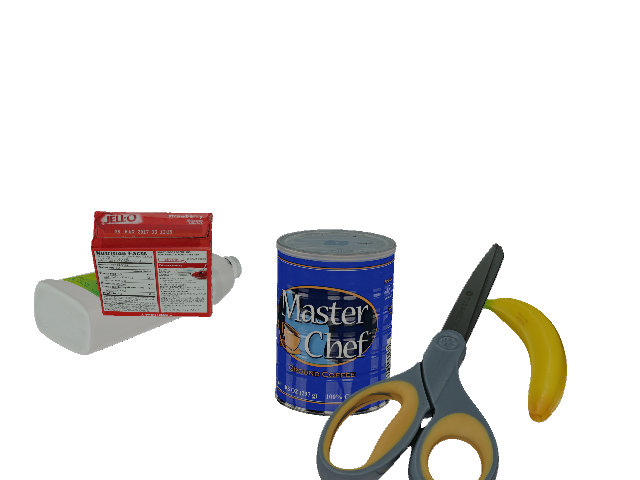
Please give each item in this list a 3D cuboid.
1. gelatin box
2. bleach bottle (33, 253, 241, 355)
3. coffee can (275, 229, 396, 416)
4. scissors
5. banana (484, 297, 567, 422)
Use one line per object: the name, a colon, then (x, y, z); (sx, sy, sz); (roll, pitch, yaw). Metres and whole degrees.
gelatin box: (-0.106, 0.016, 0.682); (0.073, 0.030, 0.089); (1, -33, -5)
bleach bottle: (-0.194, 0.057, 1.220); (0.103, 0.068, 0.250); (22, 27, 36)
coffee can: (0.012, 0.068, 0.926); (0.103, 0.140, 0.103); (1, 12, 0)
scissors: (0.079, 0.071, 0.561); (0.096, 0.016, 0.201); (28, 47, 30)
banana: (0.225, 0.118, 1.139); (0.069, 0.037, 0.198); (-25, 34, 3)
